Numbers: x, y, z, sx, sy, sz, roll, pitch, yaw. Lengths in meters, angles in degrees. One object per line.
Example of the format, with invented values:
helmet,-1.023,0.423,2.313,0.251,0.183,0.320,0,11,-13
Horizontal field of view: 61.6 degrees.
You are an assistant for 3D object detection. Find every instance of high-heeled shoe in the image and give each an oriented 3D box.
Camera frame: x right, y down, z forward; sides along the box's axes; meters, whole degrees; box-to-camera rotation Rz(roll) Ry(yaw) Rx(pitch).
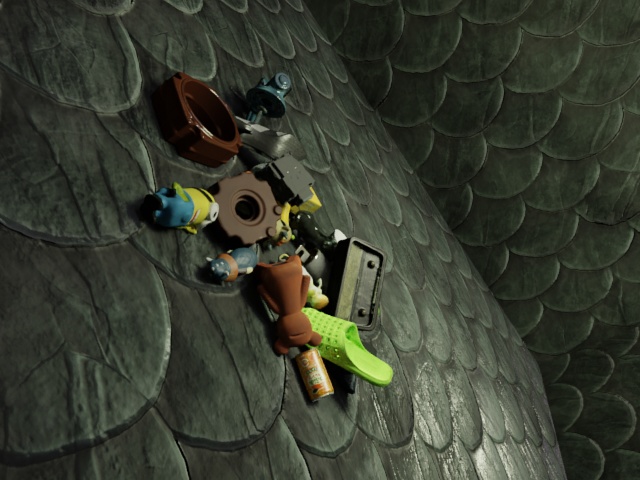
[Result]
high-heeled shoe,-0.160,-0.271,1.463,0.145,0.086,0.248,24,3,43

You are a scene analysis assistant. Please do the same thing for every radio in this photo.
radio,0.092,0.119,1.393,0.131,0.073,0.229,20,74,-27

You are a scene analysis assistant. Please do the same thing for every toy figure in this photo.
toy figure,-0.185,0.054,1.118,0.154,0.064,0.057,-24,122,-62
toy figure,-0.273,-0.068,1.058,0.180,0.082,0.089,0,65,-61

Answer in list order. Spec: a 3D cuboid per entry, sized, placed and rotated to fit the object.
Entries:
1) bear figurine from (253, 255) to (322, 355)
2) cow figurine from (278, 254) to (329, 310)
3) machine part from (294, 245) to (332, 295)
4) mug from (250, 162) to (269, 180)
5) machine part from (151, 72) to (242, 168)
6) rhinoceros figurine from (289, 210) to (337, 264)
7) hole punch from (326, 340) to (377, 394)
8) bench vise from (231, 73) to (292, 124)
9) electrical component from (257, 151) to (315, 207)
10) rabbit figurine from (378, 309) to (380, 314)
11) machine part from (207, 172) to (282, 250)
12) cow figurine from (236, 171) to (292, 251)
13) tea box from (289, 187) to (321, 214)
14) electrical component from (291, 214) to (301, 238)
bear figurine,-0.070,0.142,1.189,0.132,0.120,0.195,-154,-130,-76
cow figurine,-0.046,0.106,1.331,0.167,0.068,0.098,42,23,-38
machine part,0.016,0.106,1.438,0.243,0.079,0.079,50,25,-20
mug,-0.142,-0.161,1.453,0.107,0.081,0.109,-7,97,-59
machine part,-0.287,-0.285,1.279,0.201,0.087,0.201,14,51,-60
rhinoceros figurine,-0.003,-0.004,1.466,0.190,0.112,0.073,49,50,-12
hole punch,0.068,0.301,1.326,0.116,0.092,0.142,30,30,-3
bench vise,-0.177,-0.375,1.545,0.128,0.224,0.240,37,61,-33
electrical component,-0.078,-0.150,1.379,0.134,0.058,0.115,51,39,-4
rabbit figurine,0.115,0.143,1.542,0.170,0.121,0.159,-86,170,-82
machine part,-0.171,-0.066,1.200,0.179,0.056,0.179,11,69,-31
cow figurine,-0.138,-0.061,1.318,0.194,0.085,0.127,48,20,-31
tea box,-0.076,-0.152,1.542,0.098,0.068,0.170,23,34,-55
electrical component,-0.059,-0.047,1.539,0.063,0.021,0.094,48,26,-23
